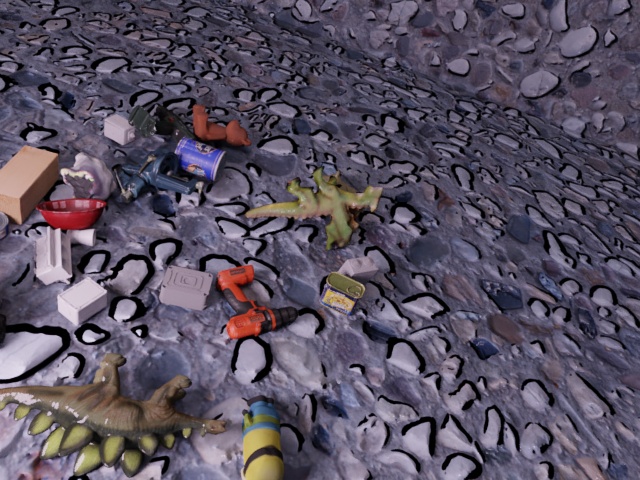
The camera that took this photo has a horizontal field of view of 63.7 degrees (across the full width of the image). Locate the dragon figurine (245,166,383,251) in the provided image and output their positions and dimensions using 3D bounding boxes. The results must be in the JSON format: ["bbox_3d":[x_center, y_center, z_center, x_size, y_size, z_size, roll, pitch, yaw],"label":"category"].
[{"bbox_3d":[0.005,-0.079,1.568,0.412,0.120,0.246,-29,70,-12],"label":"dragon figurine"}]

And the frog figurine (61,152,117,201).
[{"bbox_3d":[-0.620,-0.183,1.427,0.136,0.121,0.163,49,25,-18],"label":"frog figurine"}]
